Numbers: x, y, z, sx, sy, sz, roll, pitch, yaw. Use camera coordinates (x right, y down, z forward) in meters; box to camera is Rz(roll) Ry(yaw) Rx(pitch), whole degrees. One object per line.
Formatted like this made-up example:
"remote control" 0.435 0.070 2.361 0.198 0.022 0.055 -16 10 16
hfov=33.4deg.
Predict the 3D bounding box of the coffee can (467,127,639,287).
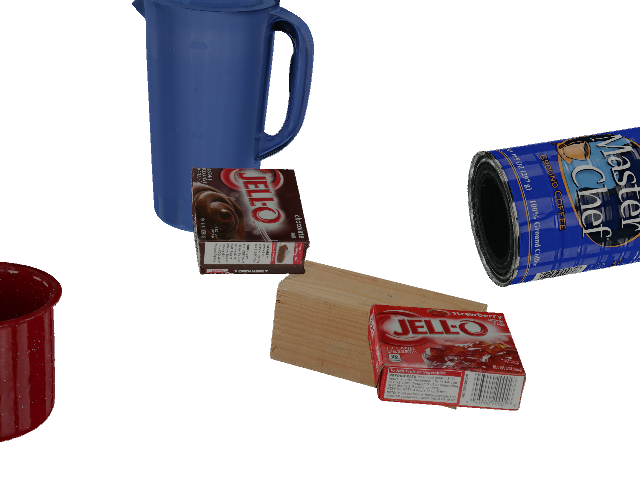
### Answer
"coffee can" 0.193 -0.027 0.797 0.140 0.103 0.103 -10 1 -8

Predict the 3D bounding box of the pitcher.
"pitcher" -0.103 -0.133 1.079 0.144 0.243 0.149 -10 29 -27

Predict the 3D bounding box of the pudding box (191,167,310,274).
"pudding box" -0.061 -0.018 0.889 0.090 0.039 0.113 -1 38 -9

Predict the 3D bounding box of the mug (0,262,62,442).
"mug" -0.206 0.071 0.627 0.093 0.081 0.117 13 23 21

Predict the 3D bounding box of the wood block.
"wood block" 0.060 0.097 1.133 0.206 0.091 0.090 14 21 17

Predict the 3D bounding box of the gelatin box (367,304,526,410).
"gelatin box" 0.076 0.071 0.663 0.089 0.030 0.073 5 26 -4
